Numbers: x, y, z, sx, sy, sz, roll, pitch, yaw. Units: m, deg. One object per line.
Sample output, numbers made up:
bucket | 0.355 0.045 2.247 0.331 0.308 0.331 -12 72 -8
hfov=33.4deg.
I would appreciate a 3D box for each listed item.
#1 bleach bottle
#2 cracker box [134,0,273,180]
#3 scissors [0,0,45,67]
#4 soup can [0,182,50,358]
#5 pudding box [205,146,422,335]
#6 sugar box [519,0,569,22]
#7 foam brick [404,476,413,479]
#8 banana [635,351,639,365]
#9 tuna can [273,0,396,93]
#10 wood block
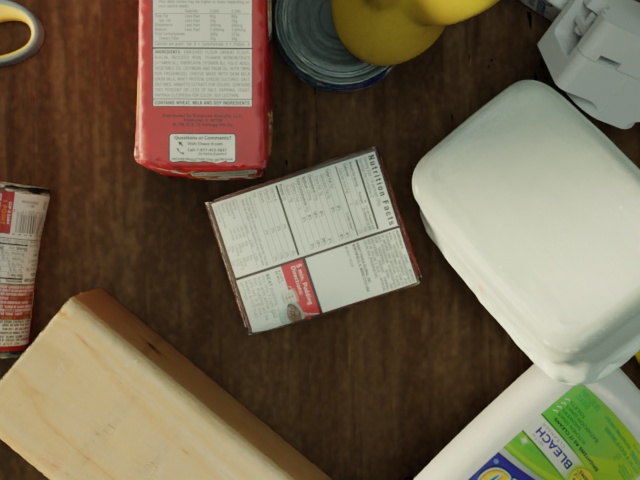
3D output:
bleach bottle | 0.091 0.170 0.603 0.250 0.068 0.102 -39 90 -23
cracker box | -0.062 -0.141 0.589 0.072 0.164 0.214 0 92 -3
scissors | -0.270 -0.155 0.661 0.201 0.016 0.096 9 91 -1
soup can | -0.202 0.015 0.641 0.068 0.068 0.102 8 91 -1
pudding box | -0.004 0.001 0.657 0.113 0.039 0.090 -18 91 -2
sugar box | 0.101 -0.219 0.647 0.176 0.048 0.093 32 92 0
foam brick | 0.046 0.194 0.657 0.078 0.053 0.051 -41 92 1
banana | 0.217 0.058 0.646 0.037 0.070 0.198 -19 87 -25
tuna can | 0.014 -0.135 0.655 0.086 0.034 0.086 0 92 -1
wood block | -0.087 0.129 0.635 0.206 0.091 0.090 40 90 -1
